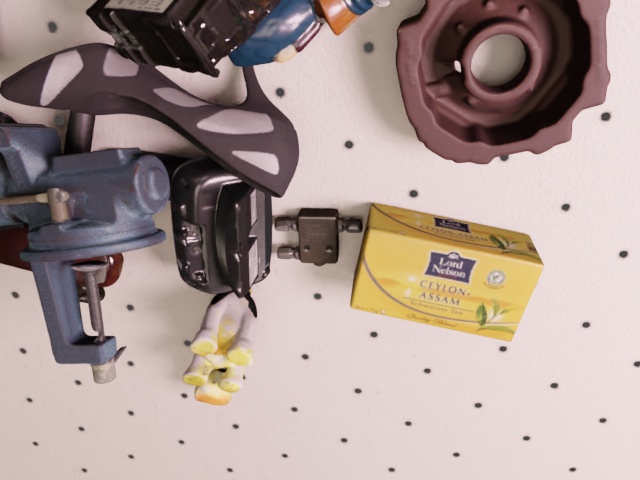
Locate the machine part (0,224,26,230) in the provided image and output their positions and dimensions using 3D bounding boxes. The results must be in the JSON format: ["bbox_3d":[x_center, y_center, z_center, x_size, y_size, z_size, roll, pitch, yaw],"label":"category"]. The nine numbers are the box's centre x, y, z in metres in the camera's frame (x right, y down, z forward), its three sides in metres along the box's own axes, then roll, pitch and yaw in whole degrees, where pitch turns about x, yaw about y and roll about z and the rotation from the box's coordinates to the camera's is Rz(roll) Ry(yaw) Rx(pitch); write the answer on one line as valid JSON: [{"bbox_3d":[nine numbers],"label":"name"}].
[{"bbox_3d":[-0.352,-0.073,0.549,0.084,0.039,0.138,-11,102,8],"label":"machine part"}]

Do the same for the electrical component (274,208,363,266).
[{"bbox_3d":[-0.001,-0.002,0.572,0.094,0.021,0.063,0,119,7],"label":"electrical component"}]

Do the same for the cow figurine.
[{"bbox_3d":[-0.114,0.125,0.627,0.068,0.098,0.167,16,138,-8],"label":"cow figurine"}]

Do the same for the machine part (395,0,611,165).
[{"bbox_3d":[0.149,-0.151,0.452,0.179,0.056,0.179,4,120,6],"label":"machine part"}]

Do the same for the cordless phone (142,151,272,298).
[{"bbox_3d":[-0.144,-0.022,0.561,0.184,0.089,0.146,11,121,14],"label":"cordless phone"}]

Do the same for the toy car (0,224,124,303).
[{"bbox_3d":[-0.319,0.006,0.602,0.202,0.053,0.089,14,104,1],"label":"toy car"}]

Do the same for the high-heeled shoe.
[{"bbox_3d":[-0.146,-0.093,0.478,0.249,0.086,0.145,-9,83,-6],"label":"high-heeled shoe"}]

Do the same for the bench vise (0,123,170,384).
[{"bbox_3d":[-0.233,0.013,0.484,0.224,0.129,0.240,-5,99,6],"label":"bench vise"}]

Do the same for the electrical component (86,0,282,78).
[{"bbox_3d":[-0.093,-0.194,0.414,0.115,0.134,0.058,23,160,32],"label":"electrical component"}]

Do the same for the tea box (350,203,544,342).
[{"bbox_3d":[0.123,0.032,0.547,0.170,0.068,0.098,11,120,3],"label":"tea box"}]

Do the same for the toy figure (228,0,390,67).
[{"bbox_3d":[-0.011,-0.195,0.449,0.155,0.058,0.064,-19,120,12],"label":"toy figure"}]
